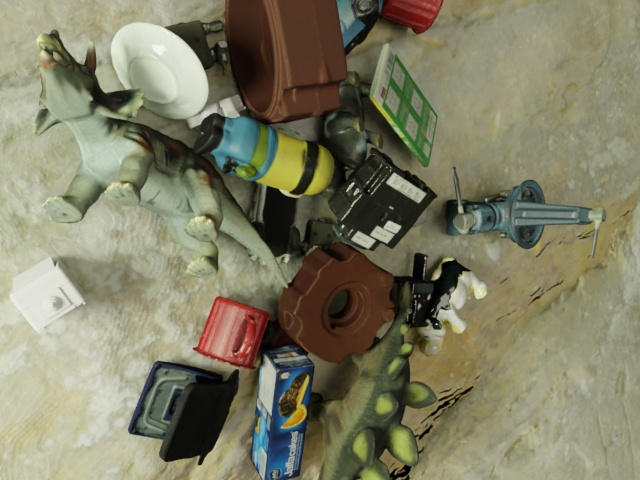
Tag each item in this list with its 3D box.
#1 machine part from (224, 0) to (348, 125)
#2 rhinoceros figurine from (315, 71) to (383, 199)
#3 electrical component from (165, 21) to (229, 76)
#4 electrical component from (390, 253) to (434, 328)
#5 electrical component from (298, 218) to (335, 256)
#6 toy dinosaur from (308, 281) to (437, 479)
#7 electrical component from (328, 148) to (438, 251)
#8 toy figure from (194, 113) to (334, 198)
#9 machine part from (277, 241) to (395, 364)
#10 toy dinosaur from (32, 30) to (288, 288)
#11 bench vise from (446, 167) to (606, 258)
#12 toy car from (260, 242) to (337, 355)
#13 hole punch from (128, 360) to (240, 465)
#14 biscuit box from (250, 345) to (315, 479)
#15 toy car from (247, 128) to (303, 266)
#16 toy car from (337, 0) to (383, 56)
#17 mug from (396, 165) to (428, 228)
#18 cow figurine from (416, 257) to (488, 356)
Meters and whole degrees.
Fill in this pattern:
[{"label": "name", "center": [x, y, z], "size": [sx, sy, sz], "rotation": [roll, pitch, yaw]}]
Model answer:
[{"label": "machine part", "center": [-0.053, -0.252, 0.684], "size": [0.087, 0.202, 0.200], "rotation": [-15, 103, -23]}, {"label": "rhinoceros figurine", "center": [0.029, -0.155, 0.793], "size": [0.073, 0.112, 0.190], "rotation": [14, 75, -55]}, {"label": "electrical component", "center": [-0.168, -0.250, 0.714], "size": [0.102, 0.045, 0.078], "rotation": [-15, 104, -25]}, {"label": "electrical component", "center": [0.152, 0.082, 0.899], "size": [0.048, 0.075, 0.119], "rotation": [2, 99, -29]}, {"label": "electrical component", "center": [-0.002, -0.003, 0.840], "size": [0.094, 0.021, 0.063], "rotation": [9, 91, -27]}, {"label": "toy dinosaur", "center": [0.057, 0.283, 0.805], "size": [0.105, 0.199, 0.471], "rotation": [26, 82, -24]}, {"label": "electrical component", "center": [0.081, -0.049, 0.770], "size": [0.114, 0.058, 0.134], "rotation": [29, 110, -34]}, {"label": "toy figure", "center": [-0.065, -0.106, 0.690], "size": [0.180, 0.089, 0.082], "rotation": [20, 92, -34]}, {"label": "machine part", "center": [0.028, 0.094, 0.786], "size": [0.179, 0.056, 0.179], "rotation": [-9, 110, -27]}, {"label": "toy dinosaur", "center": [-0.196, -0.079, 0.676], "size": [0.404, 0.131, 0.192], "rotation": [35, 40, -41]}, {"label": "bench vise", "center": [0.341, -0.043, 0.902], "size": [0.223, 0.241, 0.128], "rotation": [7, 89, -43]}, {"label": "toy car", "center": [-0.021, 0.094, 0.820], "size": [0.089, 0.053, 0.202], "rotation": [32, 87, -31]}, {"label": "hole punch", "center": [-0.189, 0.233, 0.746], "size": [0.115, 0.092, 0.142], "rotation": [29, 78, -57]}, {"label": "biscuit box", "center": [-0.057, 0.259, 0.795], "size": [0.063, 0.059, 0.202], "rotation": [-3, 111, -28]}, {"label": "toy car", "center": [-0.063, -0.061, 0.784], "size": [0.073, 0.056, 0.201], "rotation": [5, 95, -32]}, {"label": "toy car", "center": [0.011, -0.313, 0.777], "size": [0.103, 0.109, 0.161], "rotation": [44, 86, -1]}, {"label": "mug", "center": [0.106, -0.059, 0.855], "size": [0.107, 0.081, 0.109], "rotation": [-21, 118, -13]}, {"label": "cow figurine", "center": [0.211, 0.115, 0.937], "size": [0.098, 0.068, 0.167], "rotation": [43, 73, -18]}]
